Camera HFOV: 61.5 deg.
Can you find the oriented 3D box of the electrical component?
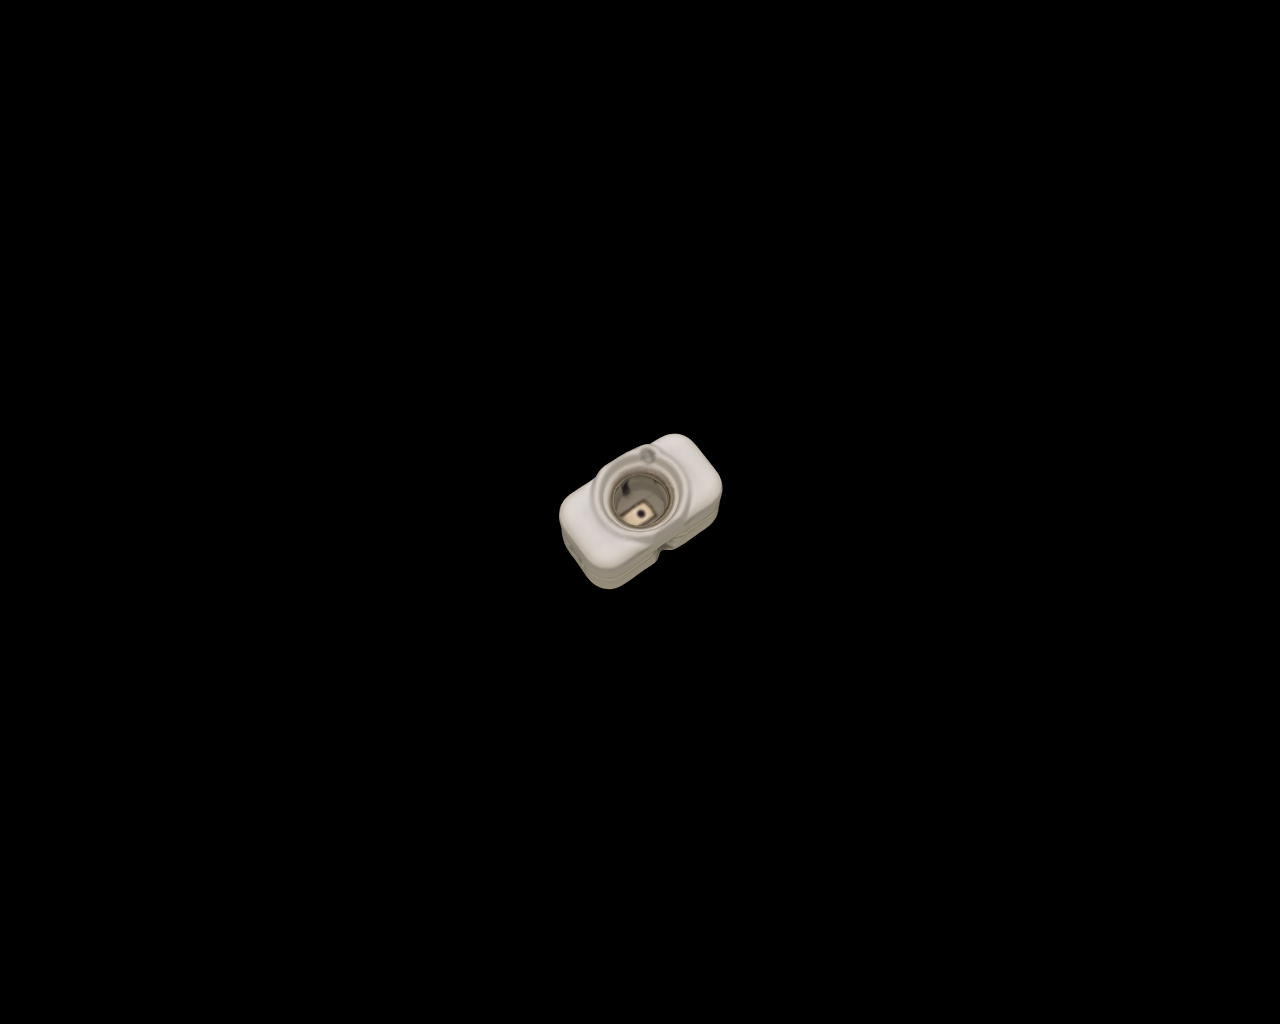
[{"bbox_3d":[0.001,-0.003,0.650,0.095,0.054,0.059,-33,-16,-11],"label":"electrical component"}]
